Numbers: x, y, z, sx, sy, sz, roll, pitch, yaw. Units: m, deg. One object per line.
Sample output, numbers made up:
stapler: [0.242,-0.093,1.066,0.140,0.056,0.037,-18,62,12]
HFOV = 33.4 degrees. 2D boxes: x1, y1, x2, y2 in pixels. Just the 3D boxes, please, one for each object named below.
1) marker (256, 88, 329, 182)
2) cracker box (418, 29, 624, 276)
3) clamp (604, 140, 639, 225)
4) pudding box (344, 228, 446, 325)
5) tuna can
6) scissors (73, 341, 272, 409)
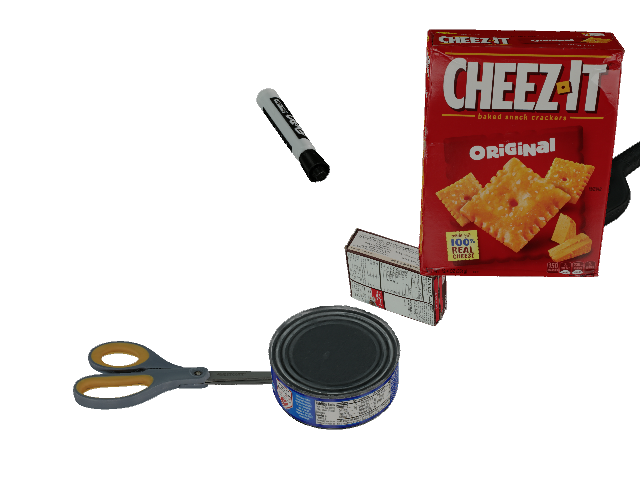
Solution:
marker: [-0.023,-0.085,0.863,0.020,0.020,0.121,0,37,-29]
cracker box: [0.172,-0.074,0.947,0.164,0.214,0.072,1,24,3]
clamp: [0.281,-0.074,1.131,0.120,0.039,0.171,17,46,20]
pudding box: [0.086,0.042,1.208,0.114,0.039,0.090,17,-39,21]
tuna can: [0.009,0.083,0.703,0.086,0.034,0.086,-2,38,1]
scissors: [-0.122,0.113,0.959,0.201,0.016,0.096,-7,31,-18]
